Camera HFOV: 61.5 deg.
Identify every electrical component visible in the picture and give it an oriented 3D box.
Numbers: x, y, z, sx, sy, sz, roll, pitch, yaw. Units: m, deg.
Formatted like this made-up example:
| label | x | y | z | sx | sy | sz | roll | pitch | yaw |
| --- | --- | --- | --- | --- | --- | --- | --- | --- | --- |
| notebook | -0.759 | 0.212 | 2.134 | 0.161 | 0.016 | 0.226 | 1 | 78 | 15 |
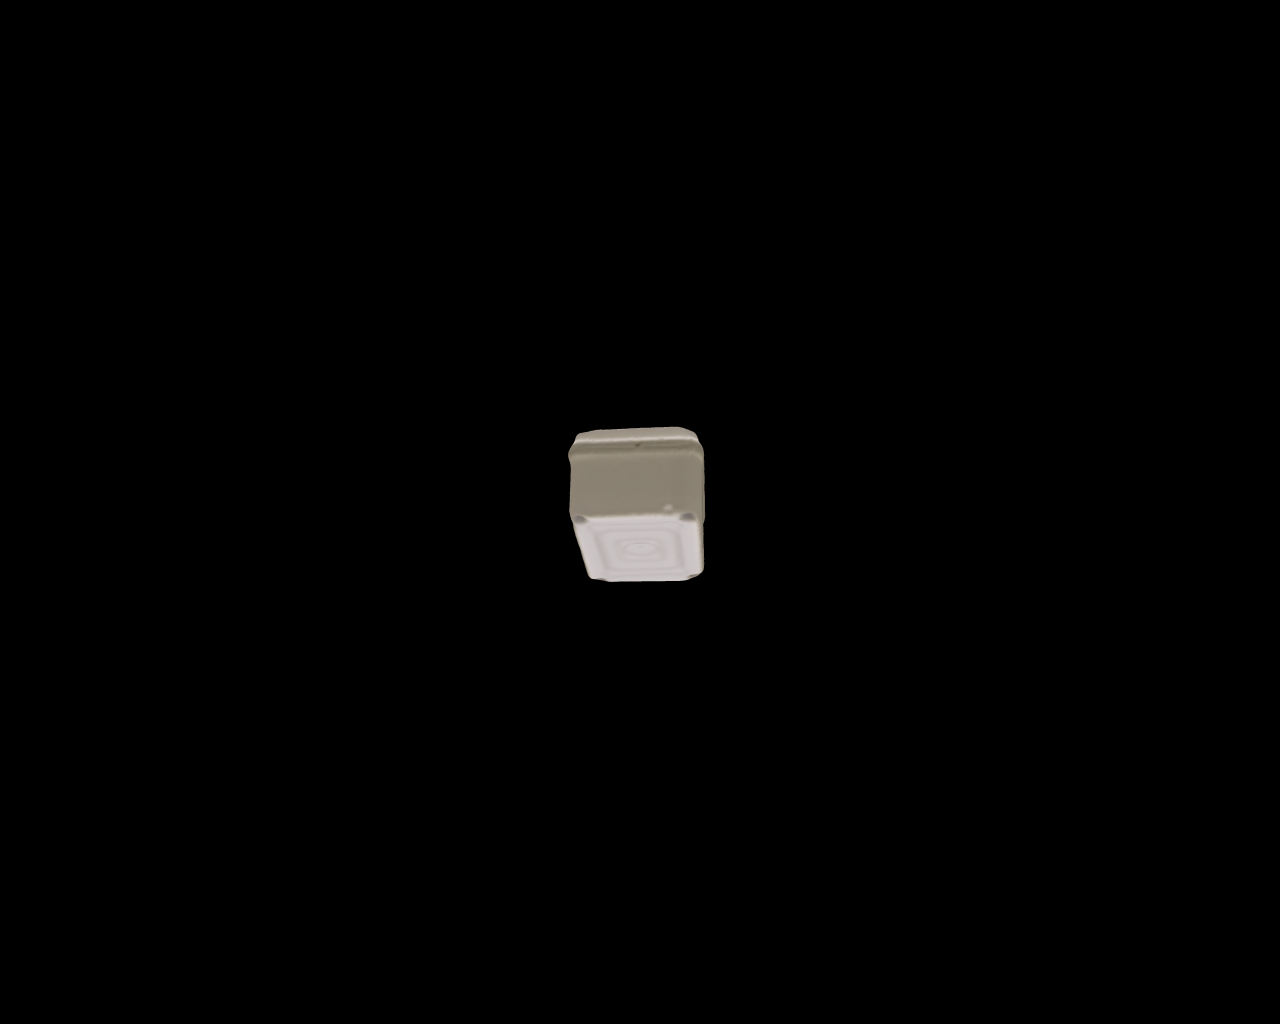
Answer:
| label | x | y | z | sx | sy | sz | roll | pitch | yaw |
| --- | --- | --- | --- | --- | --- | --- | --- | --- | --- |
| electrical component | 0.001 | -0.003 | 0.650 | 0.078 | 0.057 | 0.113 | -1 | -23 | 3 |
